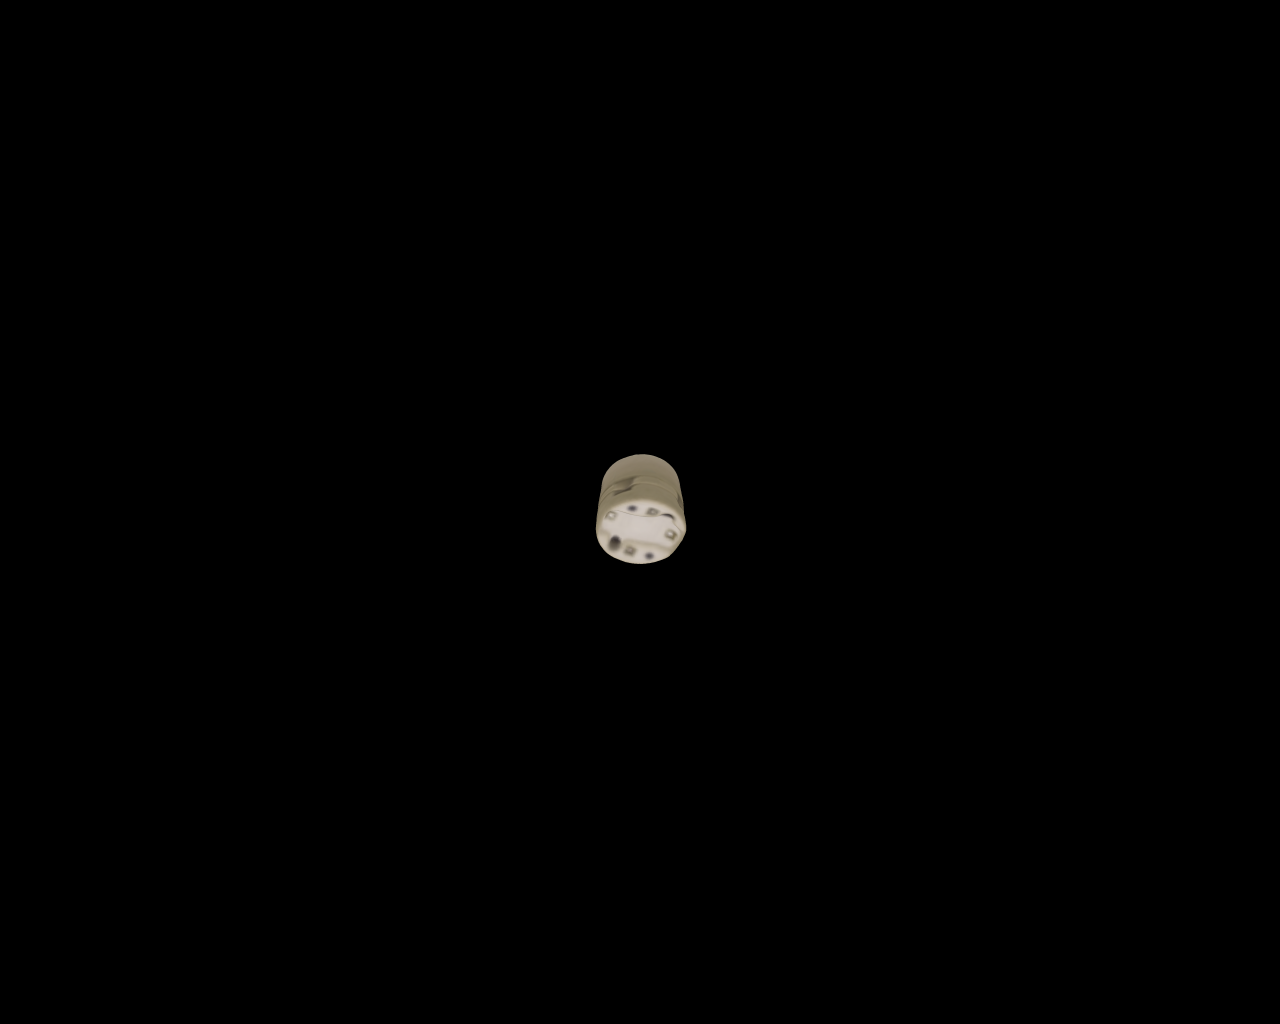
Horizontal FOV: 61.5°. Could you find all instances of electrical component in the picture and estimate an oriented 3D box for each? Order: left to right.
[{"bbox_3d":[0.001,-0.003,0.650,0.055,0.055,0.047,0,41,0],"label":"electrical component"}]
